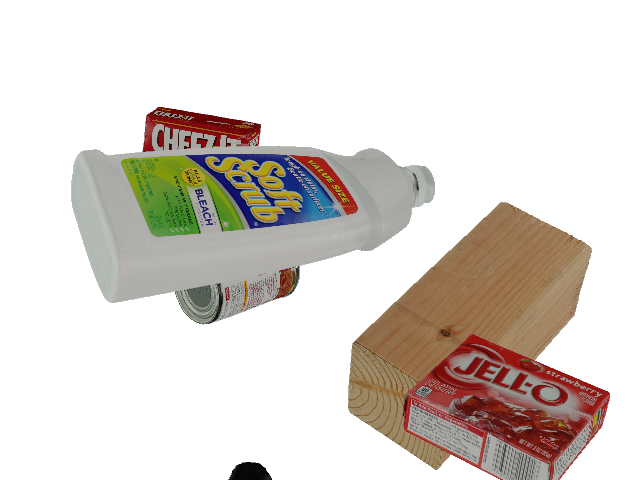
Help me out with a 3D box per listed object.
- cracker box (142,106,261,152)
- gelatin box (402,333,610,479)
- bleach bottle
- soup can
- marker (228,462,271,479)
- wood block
[{"bbox_3d":[-0.186,-0.080,1.608,0.164,0.214,0.072,10,20,6],"label":"cracker box"},{"bbox_3d":[0.101,0.092,0.582,0.089,0.030,0.073,23,36,30],"label":"gelatin box"},{"bbox_3d":[-0.037,-0.027,0.743,0.250,0.102,0.068,-11,-31,-25],"label":"bleach bottle"},{"bbox_3d":[-0.079,0.034,1.002,0.069,0.068,0.102,0,13,45],"label":"soup can"},{"bbox_3d":[-0.045,0.126,0.420,0.020,0.020,0.121,0,24,18],"label":"marker"},{"bbox_3d":[0.121,0.070,0.860,0.091,0.090,0.205,31,52,27],"label":"wood block"}]
